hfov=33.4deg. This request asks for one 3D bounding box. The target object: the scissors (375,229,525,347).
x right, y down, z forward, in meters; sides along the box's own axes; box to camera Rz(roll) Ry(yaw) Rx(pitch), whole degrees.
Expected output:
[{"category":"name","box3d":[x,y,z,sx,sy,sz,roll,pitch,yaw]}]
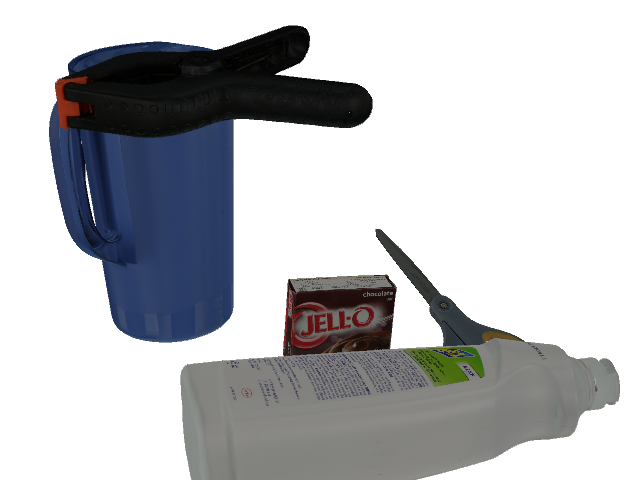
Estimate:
[{"category":"scissors","box3d":[0.088,0.068,0.831,0.202,0.016,0.096,37,54,26]}]

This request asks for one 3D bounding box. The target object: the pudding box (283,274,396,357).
[{"category":"pudding box","box3d":[0.019,0.084,1.123,0.113,0.090,0.039,-4,27,-16]}]

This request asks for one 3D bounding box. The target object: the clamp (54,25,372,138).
[{"category":"clamp","box3d":[-0.065,-0.093,0.617,0.171,0.039,0.120,-3,25,-11]}]

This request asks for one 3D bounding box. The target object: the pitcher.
[{"category":"pitcher","box3d":[-0.140,-0.038,0.895,0.149,0.243,0.145,-5,22,-9]}]

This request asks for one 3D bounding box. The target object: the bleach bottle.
[{"category":"bleach bottle","box3d":[0.051,0.097,0.601,0.250,0.068,0.103,-5,20,-12]}]
